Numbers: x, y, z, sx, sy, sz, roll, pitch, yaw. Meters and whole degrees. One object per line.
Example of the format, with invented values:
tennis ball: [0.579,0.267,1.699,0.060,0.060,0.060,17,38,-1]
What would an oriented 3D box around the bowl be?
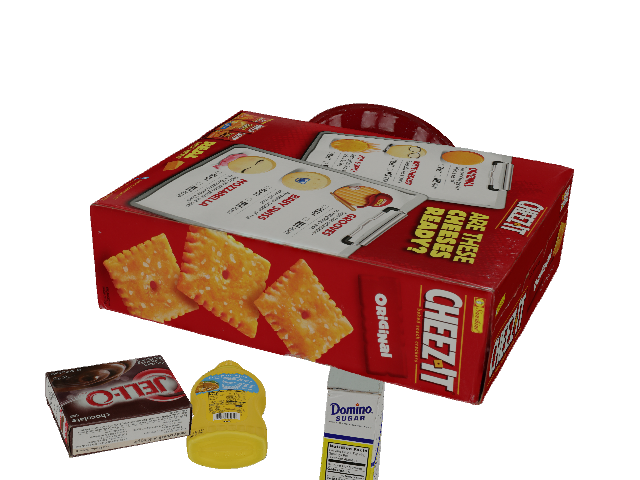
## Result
bowl: [0.051,-0.051,0.973,0.162,0.162,0.055,0,-41,-16]

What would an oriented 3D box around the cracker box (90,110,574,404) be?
cracker box: [0.011,-0.001,0.578,0.214,0.072,0.164,13,28,22]

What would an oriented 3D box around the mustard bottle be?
mustard bottle: [-0.117,0.208,1.345,0.096,0.058,0.191,-3,26,-3]

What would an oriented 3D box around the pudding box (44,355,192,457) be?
pudding box: [-0.181,0.147,0.957,0.113,0.039,0.090,-9,27,-24]

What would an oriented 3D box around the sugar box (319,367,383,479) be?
sugar box: [0.023,0.162,0.823,0.048,0.176,0.093,4,26,6]
